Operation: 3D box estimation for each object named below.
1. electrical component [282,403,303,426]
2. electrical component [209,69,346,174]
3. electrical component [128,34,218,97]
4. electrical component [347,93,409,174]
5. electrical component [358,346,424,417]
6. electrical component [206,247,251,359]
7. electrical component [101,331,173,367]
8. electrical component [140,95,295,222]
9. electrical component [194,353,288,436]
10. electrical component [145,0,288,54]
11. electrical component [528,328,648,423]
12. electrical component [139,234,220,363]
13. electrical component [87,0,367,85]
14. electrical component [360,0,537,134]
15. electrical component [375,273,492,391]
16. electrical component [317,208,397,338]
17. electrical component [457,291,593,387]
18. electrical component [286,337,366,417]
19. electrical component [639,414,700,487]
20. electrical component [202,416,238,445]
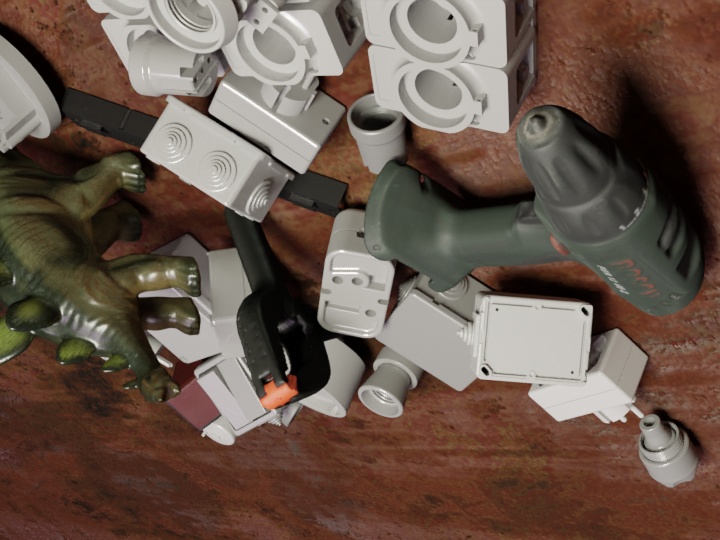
[{"bbox_3d":[-0.090,0.127,1.124,0.065,0.044,0.044,34,147,5],"label":"electrical component"},{"bbox_3d":[-0.053,-0.124,0.761,0.083,0.047,0.075,34,144,-4],"label":"electrical component"},{"bbox_3d":[-0.121,-0.132,0.700,0.046,0.040,0.040,9,141,20],"label":"electrical component"},{"bbox_3d":[0.015,-0.095,0.755,0.040,0.040,0.046,15,149,22],"label":"electrical component"},{"bbox_3d":[0.030,0.099,0.980,0.045,0.055,0.045,21,145,15],"label":"electrical component"},{"bbox_3d":[-0.100,0.022,0.958,0.061,0.096,0.061,-8,142,-2],"label":"electrical component"},{"bbox_3d":[-0.228,0.081,1.122,0.074,0.052,0.138,31,175,0],"label":"electrical component"},{"bbox_3d":[-0.107,-0.081,0.812,0.100,0.048,0.100,32,-178,13],"label":"electrical component"},{"bbox_3d":[-0.110,0.118,1.069,0.062,0.061,0.096,-31,94,30],"label":"electrical component"},{"bbox_3d":[-0.086,-0.162,0.617,0.078,0.057,0.058,38,146,-11],"label":"electrical component"},{"bbox_3d":[0.193,0.096,0.855,0.076,0.047,0.083,41,145,-15],"label":"electrical component"},{"bbox_3d":[-0.167,0.030,1.042,0.109,0.056,0.109,44,144,-19],"label":"electrical component"},{"bbox_3d":[-0.096,-0.182,0.707,0.186,0.060,0.105,6,139,32],"label":"electrical component"},{"bbox_3d":[0.050,-0.157,0.625,0.089,0.061,0.150,16,144,22],"label":"electrical component"},{"bbox_3d":[0.072,0.043,0.880,0.100,0.048,0.099,32,147,-3],"label":"electrical component"},{"bbox_3d":[0.000,0.000,0.857,0.054,0.059,0.095,11,136,1],"label":"electrical component"},{"bbox_3d":[0.120,0.049,0.804,0.096,0.061,0.061,5,-177,0],"label":"electrical component"},{"bbox_3d":[-0.046,0.084,1.007,0.108,0.060,0.108,27,161,10],"label":"electrical component"},{"bbox_3d":[0.248,0.144,0.878,0.043,0.043,0.062,-6,131,42],"label":"electrical component"},{"bbox_3d":[-0.138,0.151,1.156,0.040,0.078,0.040,20,145,15],"label":"electrical component"}]
